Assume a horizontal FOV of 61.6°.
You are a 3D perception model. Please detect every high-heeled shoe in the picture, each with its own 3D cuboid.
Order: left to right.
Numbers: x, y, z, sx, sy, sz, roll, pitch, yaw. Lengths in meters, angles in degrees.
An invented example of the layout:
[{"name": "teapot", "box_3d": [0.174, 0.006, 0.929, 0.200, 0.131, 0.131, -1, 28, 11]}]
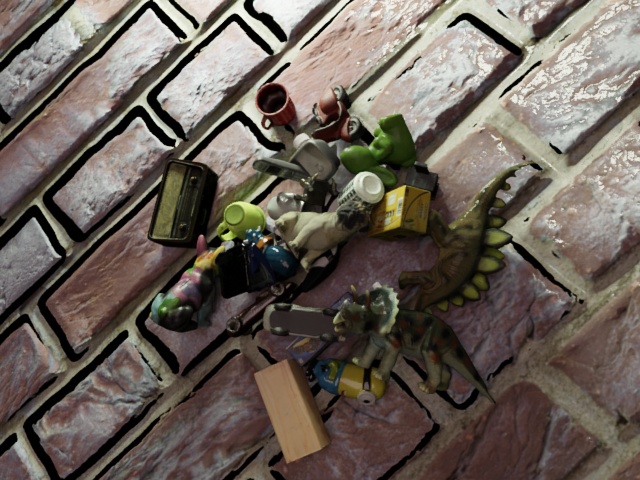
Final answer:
[{"name": "high-heeled shoe", "box_3d": [-0.003, -0.004, 1.303, 0.145, 0.086, 0.249, 39, 82, 18]}]

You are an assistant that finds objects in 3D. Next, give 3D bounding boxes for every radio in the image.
[{"name": "radio", "box_3d": [-0.359, -0.094, 1.421, 0.131, 0.073, 0.229, 8, 80, 16]}]

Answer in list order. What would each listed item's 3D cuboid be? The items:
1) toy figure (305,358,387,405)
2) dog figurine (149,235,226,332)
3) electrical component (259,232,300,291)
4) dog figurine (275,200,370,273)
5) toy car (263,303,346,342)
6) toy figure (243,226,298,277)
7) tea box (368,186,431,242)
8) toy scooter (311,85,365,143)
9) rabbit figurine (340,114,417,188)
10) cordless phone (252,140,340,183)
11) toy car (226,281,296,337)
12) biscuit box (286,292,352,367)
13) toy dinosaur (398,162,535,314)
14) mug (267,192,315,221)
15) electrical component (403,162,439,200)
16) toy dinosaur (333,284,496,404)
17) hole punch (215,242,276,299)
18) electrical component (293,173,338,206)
[{"name": "toy figure", "box_3d": [0.061, 0.313, 1.218, 0.180, 0.082, 0.089, 16, 84, 20]}, {"name": "dog figurine", "box_3d": [-0.309, 0.102, 1.317, 0.109, 0.191, 0.219, 23, 100, 25]}, {"name": "electrical component", "box_3d": [-0.121, 0.050, 1.335, 0.134, 0.058, 0.115, -24, 75, 8]}, {"name": "dog figurine", "box_3d": [0.005, -0.041, 1.234, 0.190, 0.121, 0.172, -35, 55, -6]}, {"name": "toy car", "box_3d": [-0.031, 0.185, 1.215, 0.202, 0.056, 0.073, 5, 84, 12]}, {"name": "toy figure", "box_3d": [-0.121, 0.029, 1.280, 0.155, 0.064, 0.057, 37, 129, 24]}, {"name": "tea box", "box_3d": [0.177, -0.056, 1.219, 0.068, 0.170, 0.098, 13, 81, -17]}, {"name": "toy scooter", "box_3d": [0.027, -0.301, 1.356, 0.135, 0.075, 0.184, -29, 58, 16]}, {"name": "rabbit figurine", "box_3d": [0.136, -0.200, 1.294, 0.170, 0.121, 0.159, -24, 94, -7]}, {"name": "cordless phone", "box_3d": [-0.059, -0.191, 1.294, 0.184, 0.146, 0.089, 9, 65, -27]}, {"name": "toy car", "box_3d": [-0.144, 0.162, 1.299, 0.202, 0.089, 0.053, -41, 68, 3]}, {"name": "biscuit box", "box_3d": [0.017, 0.209, 1.261, 0.202, 0.062, 0.059, -44, 72, 2]}, {"name": "toy dinosaur", "box_3d": [0.317, 0.014, 1.208, 0.199, 0.105, 0.471, 26, 95, 11]}, {"name": "mug", "box_3d": [-0.080, -0.077, 1.329, 0.107, 0.109, 0.081, 9, 63, 25]}, {"name": "electrical component", "box_3d": [0.237, -0.138, 1.250, 0.075, 0.119, 0.047, 17, 83, 15]}, {"name": "toy dinosaur", "box_3d": [0.207, 0.215, 1.152, 0.405, 0.131, 0.192, 16, 92, -10]}, {"name": "hole punch", "box_3d": [-0.172, 0.070, 1.252, 0.142, 0.092, 0.115, -23, 74, 46]}, {"name": "electrical component", "box_3d": [-0.007, -0.118, 1.272, 0.045, 0.102, 0.078, 26, 99, 47]}]
